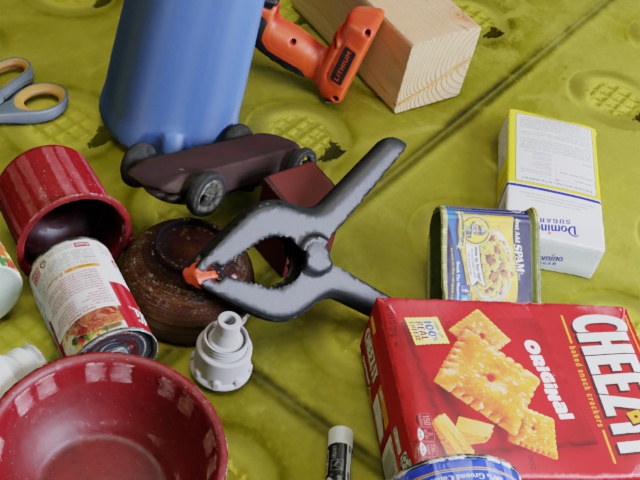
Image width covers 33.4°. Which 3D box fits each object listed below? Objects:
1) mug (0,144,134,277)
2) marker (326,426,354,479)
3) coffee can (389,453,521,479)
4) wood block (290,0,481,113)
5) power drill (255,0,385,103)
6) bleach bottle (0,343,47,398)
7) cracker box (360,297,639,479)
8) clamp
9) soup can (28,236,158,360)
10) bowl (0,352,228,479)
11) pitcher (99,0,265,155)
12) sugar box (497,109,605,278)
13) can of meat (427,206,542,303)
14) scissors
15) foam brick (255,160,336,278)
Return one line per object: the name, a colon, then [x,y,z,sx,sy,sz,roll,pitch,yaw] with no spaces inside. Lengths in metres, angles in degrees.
mug: [-0.202,-0.021,0.865,0.117,0.093,0.082,15,28,-45]
marker: [0.012,0.185,0.750,0.020,0.020,0.121,9,45,-4]
coffee can: [0.095,0.222,0.673,0.102,0.103,0.140,2,45,-12]
wood block: [0.064,-0.240,1.137,0.090,0.090,0.206,-19,53,-29]
power drill: [-0.035,-0.231,1.052,0.187,0.185,0.057,27,45,0]
bleach bottle: [-0.274,0.149,0.689,0.103,0.068,0.250,35,46,19]
cracker box: [0.149,0.125,0.805,0.213,0.072,0.164,2,46,-12]
clamp: [-0.006,0.001,0.839,0.209,0.036,0.164,-3,89,-27]
soup can: [-0.172,0.055,0.802,0.068,0.069,0.102,-15,50,-26]
bowl: [-0.145,0.155,0.714,0.162,0.055,0.162,7,47,-8]
pitcher: [-0.115,-0.202,0.946,0.149,0.243,0.144,41,48,17]
sugar box: [0.216,-0.047,1.014,0.093,0.048,0.176,12,48,-1]
can of meat: [0.136,0.022,0.897,0.084,0.057,0.102,3,76,-7]
scissors: [-0.300,-0.102,0.966,0.096,0.016,0.201,17,45,4]
foam brick: [-0.019,-0.017,0.903,0.051,0.078,0.053,-21,56,-31]
